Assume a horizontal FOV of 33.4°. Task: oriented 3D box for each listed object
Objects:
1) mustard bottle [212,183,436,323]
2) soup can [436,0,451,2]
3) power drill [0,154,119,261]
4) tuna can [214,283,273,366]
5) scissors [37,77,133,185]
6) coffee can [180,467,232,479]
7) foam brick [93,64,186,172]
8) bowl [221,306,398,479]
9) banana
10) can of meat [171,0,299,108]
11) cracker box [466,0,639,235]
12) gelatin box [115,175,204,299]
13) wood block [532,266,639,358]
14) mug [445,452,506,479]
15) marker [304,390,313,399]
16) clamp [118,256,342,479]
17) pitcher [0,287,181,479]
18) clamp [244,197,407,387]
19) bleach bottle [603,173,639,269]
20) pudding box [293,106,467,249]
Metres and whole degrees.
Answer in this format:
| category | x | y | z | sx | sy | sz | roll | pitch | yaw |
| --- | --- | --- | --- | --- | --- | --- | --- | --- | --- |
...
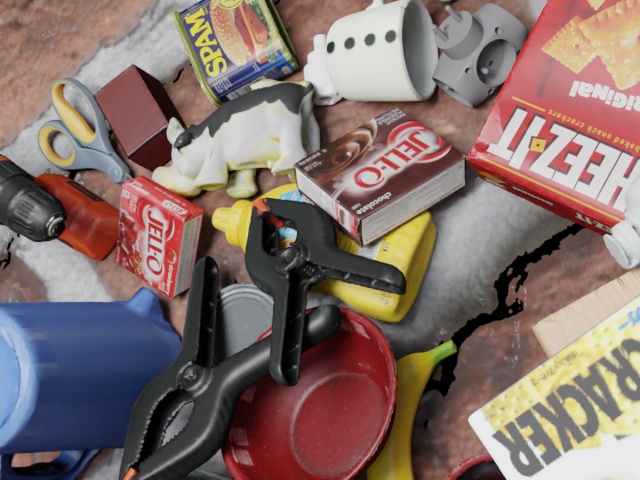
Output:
| category | x | y | z | sx | sy | sz | roll | pitch | yaw |
| --- | --- | --- | --- | --- | --- | --- | --- | --- | --- |
| mustard bottle | -0.006 | 0.001 | 0.900 | 0.192 | 0.058 | 0.096 | 14 | 71 | 23 |
| soup can | 0.093 | -0.263 | 0.917 | 0.068 | 0.068 | 0.102 | -40 | 68 | 8 |
| power drill | -0.251 | -0.035 | 0.933 | 0.185 | 0.187 | 0.057 | 31 | 89 | 25 |
| tuna can | -0.061 | 0.082 | 0.918 | 0.086 | 0.033 | 0.086 | -5 | 77 | 20 |
| scissors | -0.205 | -0.059 | 1.010 | 0.096 | 0.016 | 0.202 | -36 | 82 | 34 |
| coffee can | -0.107 | 0.263 | 0.858 | 0.103 | 0.102 | 0.140 | 22 | 87 | 23 |
| foam brick | -0.164 | -0.113 | 0.990 | 0.051 | 0.053 | 0.078 | -36 | 68 | 10 |
| bowl | 0.001 | 0.135 | 0.833 | 0.162 | 0.055 | 0.162 | -19 | 52 | 26 |
| banana | 0.069 | 0.175 | 0.846 | 0.070 | 0.037 | 0.198 | 0 | 78 | 21 |
| can of meat | -0.075 | -0.181 | 0.970 | 0.084 | 0.057 | 0.102 | -27 | 71 | 10 |
| cracker box | 0.236 | -0.118 | 0.828 | 0.164 | 0.072 | 0.214 | 28 | 89 | 23 |
| gelatin box | -0.144 | -0.003 | 0.947 | 0.073 | 0.030 | 0.089 | 30 | 127 | 23 |
| wood block | 0.245 | 0.134 | 0.760 | 0.091 | 0.090 | 0.206 | -31 | 69 | 11 |
| mug | 0.128 | 0.213 | 0.784 | 0.093 | 0.081 | 0.117 | 18 | 83 | 11 |
| marker | -0.023 | 0.137 | 0.900 | 0.121 | 0.020 | 0.020 | -17 | 73 | 17 |
| clamp | -0.083 | 0.112 | 0.840 | 0.165 | 0.036 | 0.210 | 10 | 63 | 40 |
| pitcher | -0.217 | 0.119 | 0.856 | 0.145 | 0.242 | 0.149 | -19 | 79 | 14 |
| clamp | -0.004 | 0.018 | 0.812 | 0.120 | 0.039 | 0.171 | -30 | 48 | 10 |
| bleach bottle | 0.314 | -0.051 | 0.744 | 0.251 | 0.068 | 0.102 | -32 | 92 | -3 |
| pudding box | 0.049 | -0.053 | 0.868 | 0.113 | 0.039 | 0.090 | -33 | 48 | -19 |
